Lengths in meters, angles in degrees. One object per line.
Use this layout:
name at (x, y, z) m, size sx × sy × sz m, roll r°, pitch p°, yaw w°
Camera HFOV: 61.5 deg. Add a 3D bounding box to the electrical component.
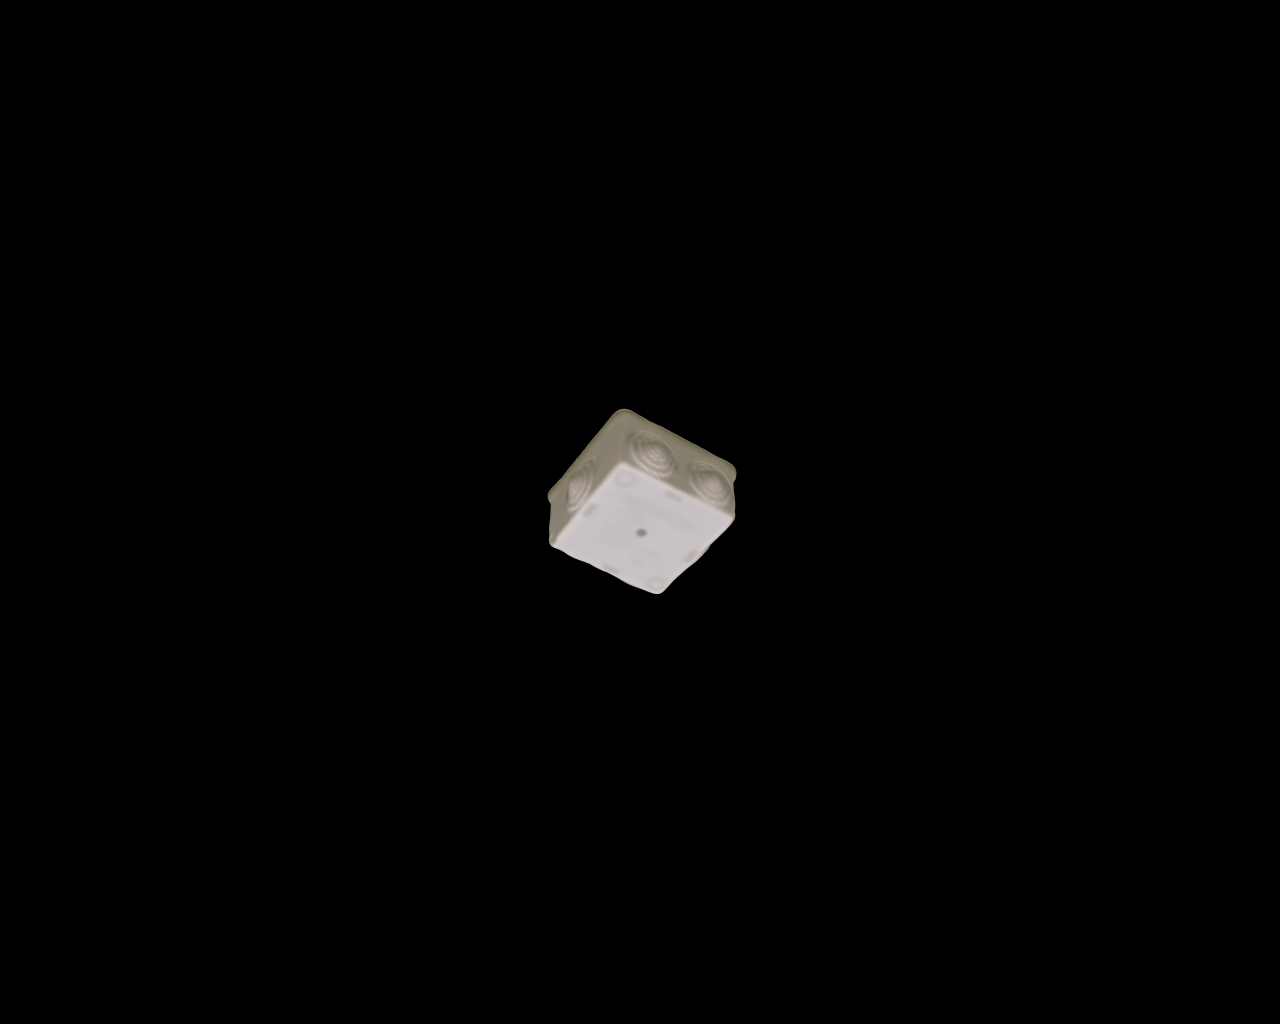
electrical component at (0.001, -0.003, 0.650) m, size 0.100 × 0.048 × 0.099 m, roll 27°, pitch -53°, yaw -22°
